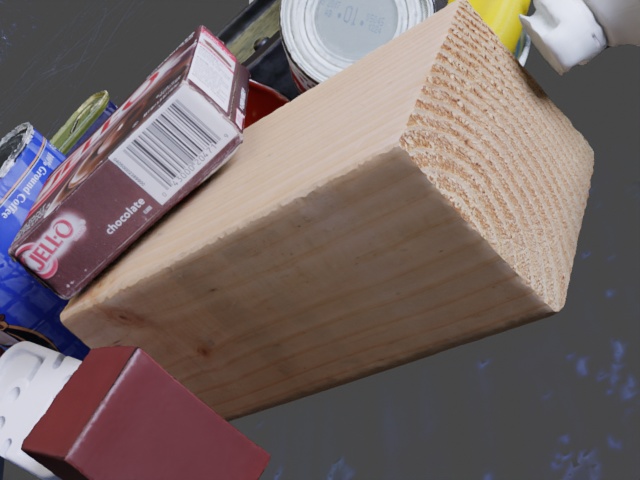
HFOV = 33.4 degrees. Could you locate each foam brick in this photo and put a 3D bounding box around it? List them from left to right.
[{"bbox_3d":[-0.071,0.086,0.434,0.051,0.078,0.053,-6,45,55],"label":"foam brick"}]

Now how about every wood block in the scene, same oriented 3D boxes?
[{"bbox_3d":[-0.003,0.001,0.444,0.207,0.090,0.090,-25,29,41],"label":"wood block"}]

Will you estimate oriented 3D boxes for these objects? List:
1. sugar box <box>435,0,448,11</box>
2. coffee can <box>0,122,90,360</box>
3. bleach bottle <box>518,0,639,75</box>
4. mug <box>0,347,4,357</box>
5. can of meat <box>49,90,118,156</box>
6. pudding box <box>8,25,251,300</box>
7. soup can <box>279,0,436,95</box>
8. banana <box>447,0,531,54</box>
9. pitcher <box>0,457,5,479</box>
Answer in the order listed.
[{"bbox_3d":[0.072,-0.181,0.618,0.177,0.093,0.048,-18,37,47],"label":"sugar box"},{"bbox_3d":[-0.141,0.020,0.585,0.103,0.140,0.103,-37,23,19],"label":"coffee can"},{"bbox_3d":[0.182,-0.142,0.366,0.251,0.068,0.102,-36,21,9],"label":"bleach bottle"},{"bbox_3d":[-0.192,0.036,0.718,0.082,0.093,0.117,-25,25,30],"label":"mug"},{"bbox_3d":[-0.173,-0.051,0.833,0.102,0.084,0.058,-54,24,-19],"label":"can of meat"},{"bbox_3d":[-0.083,-0.036,0.477,0.114,0.039,0.090,-39,22,16],"label":"pudding box"},{"bbox_3d":[0.017,-0.093,0.495,0.068,0.068,0.102,-45,-1,1],"label":"soup can"},{"bbox_3d":[0.086,-0.135,0.493,0.070,0.037,0.197,108,-179,-64],"label":"banana"},{"bbox_3d":[-0.232,0.159,0.528,0.243,0.149,0.145,-120,37,-70],"label":"pitcher"}]
